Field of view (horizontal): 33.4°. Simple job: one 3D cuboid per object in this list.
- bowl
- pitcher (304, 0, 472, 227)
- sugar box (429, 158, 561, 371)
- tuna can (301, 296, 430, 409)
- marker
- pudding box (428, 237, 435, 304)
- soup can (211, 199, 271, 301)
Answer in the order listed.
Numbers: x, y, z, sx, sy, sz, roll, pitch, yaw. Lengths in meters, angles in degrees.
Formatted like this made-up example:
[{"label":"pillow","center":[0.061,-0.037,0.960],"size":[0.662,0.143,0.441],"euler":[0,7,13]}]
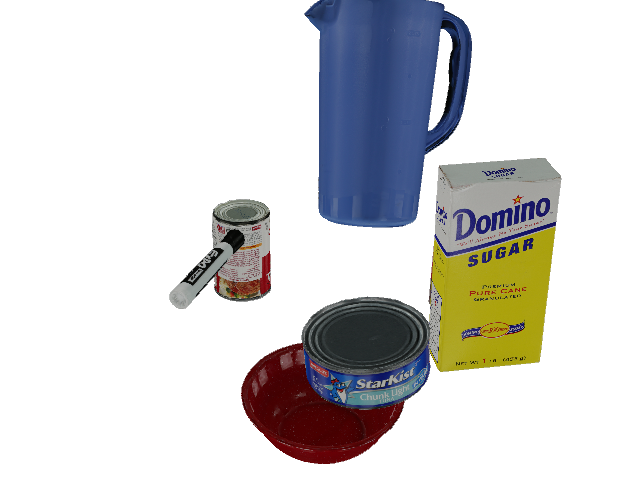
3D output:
[{"label":"bowl","center":[0.002,0.171,1.067],"size":[0.162,0.055,0.162],"euler":[0,33,0]},{"label":"pitcher","center":[0.068,-0.140,1.147],"size":[0.149,0.243,0.144],"euler":[7,10,25]},{"label":"sugar box","center":[0.141,0.022,0.883],"size":[0.093,0.176,0.048],"euler":[-5,30,-9]},{"label":"tuna can","center":[0.031,0.075,0.716],"size":[0.086,0.034,0.086],"euler":[-4,30,2]},{"label":"marker","center":[-0.099,0.023,0.954],"size":[0.020,0.020,0.121],"euler":[0,27,24]},{"label":"pudding box","center":[0.171,0.028,1.094],"size":[0.114,0.090,0.039],"euler":[9,23,16]},{"label":"soup can","center":[-0.092,0.011,1.250],"size":[0.068,0.102,0.068],"euler":[0,26,0]}]
